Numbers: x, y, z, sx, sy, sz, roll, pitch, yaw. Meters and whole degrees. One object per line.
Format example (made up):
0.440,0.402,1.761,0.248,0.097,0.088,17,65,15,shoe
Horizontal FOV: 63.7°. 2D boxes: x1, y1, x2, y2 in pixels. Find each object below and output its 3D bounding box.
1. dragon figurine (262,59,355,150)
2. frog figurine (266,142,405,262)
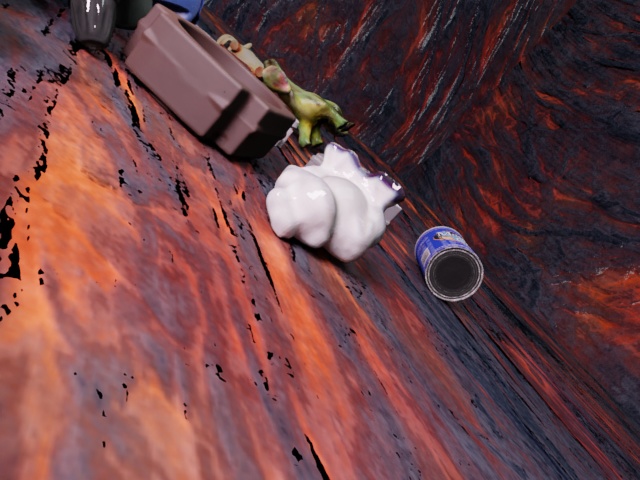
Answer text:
-0.038,-0.336,1.219,0.242,0.121,0.413,54,14,-2,dragon figurine
0.002,-0.030,0.592,0.137,0.120,0.162,51,49,0,frog figurine
